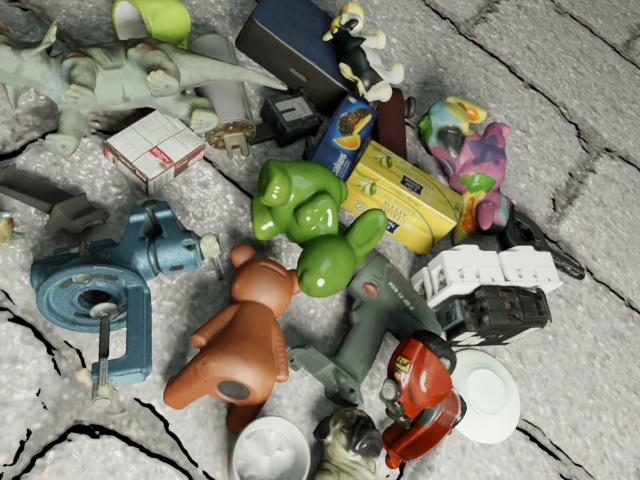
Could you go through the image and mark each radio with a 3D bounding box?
[{"bbox_3d":[-0.013,-0.313,0.897,0.229,0.073,0.131,33,55,-19],"label":"radio"}]

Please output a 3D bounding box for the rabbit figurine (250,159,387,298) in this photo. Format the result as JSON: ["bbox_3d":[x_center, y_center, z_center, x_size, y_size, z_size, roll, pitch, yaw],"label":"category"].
[{"bbox_3d":[-0.001,-0.002,0.678,0.159,0.121,0.170,0,56,-28],"label":"rabbit figurine"}]

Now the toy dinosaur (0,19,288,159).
[{"bbox_3d":[-0.265,-0.225,0.732,0.405,0.131,0.192,-9,54,-23],"label":"toy dinosaur"}]

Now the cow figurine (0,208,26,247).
[{"bbox_3d":[-0.415,0.022,0.590,0.127,0.085,0.195,8,58,-10],"label":"cow figurine"}]

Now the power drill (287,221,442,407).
[{"bbox_3d":[0.041,0.101,0.725,0.232,0.086,0.207,41,50,1],"label":"power drill"}]

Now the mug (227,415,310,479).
[{"bbox_3d":[-0.064,0.251,0.582,0.081,0.107,0.109,16,64,-10],"label":"mug"}]

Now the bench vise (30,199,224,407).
[{"bbox_3d":[-0.214,0.068,0.605,0.224,0.128,0.241,-4,47,-14],"label":"bench vise"}]

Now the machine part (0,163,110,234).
[{"bbox_3d":[-0.342,-0.049,0.669,0.139,0.039,0.084,25,26,1],"label":"machine part"}]

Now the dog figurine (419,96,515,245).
[{"bbox_3d":[0.239,-0.106,0.883,0.191,0.108,0.219,24,60,-19],"label":"dog figurine"}]

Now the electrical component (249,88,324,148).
[{"bbox_3d":[-0.063,-0.190,0.855,0.119,0.047,0.075,-20,71,-29],"label":"electrical component"}]

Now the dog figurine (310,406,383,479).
[{"bbox_3d":[-0.004,0.289,0.602,0.172,0.121,0.191,5,48,-22],"label":"dog figurine"}]

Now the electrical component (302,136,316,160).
[{"bbox_3d":[0.007,-0.124,0.859,0.063,0.021,0.094,-1,63,-21],"label":"electrical component"}]

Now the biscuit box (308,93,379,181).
[{"bbox_3d":[0.021,-0.128,0.817,0.063,0.059,0.202,30,61,-8],"label":"biscuit box"}]

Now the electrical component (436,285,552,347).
[{"bbox_3d":[0.238,0.111,0.764,0.134,0.115,0.058,4,60,-20],"label":"electrical component"}]

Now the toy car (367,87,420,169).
[{"bbox_3d":[0.118,-0.171,0.907,0.089,0.053,0.202,3,65,-6],"label":"toy car"}]

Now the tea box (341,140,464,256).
[{"bbox_3d":[0.119,-0.062,0.819,0.170,0.098,0.068,30,48,-2],"label":"tea box"}]

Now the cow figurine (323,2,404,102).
[{"bbox_3d":[0.053,-0.296,0.842,0.098,0.068,0.167,-18,75,-36],"label":"cow figurine"}]

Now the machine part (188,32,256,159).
[{"bbox_3d":[-0.153,-0.227,0.823,0.079,0.079,0.243,-7,67,-24],"label":"machine part"}]

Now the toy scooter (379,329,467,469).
[{"bbox_3d":[0.116,0.205,0.658,0.135,0.183,0.075,-40,37,-21],"label":"toy scooter"}]

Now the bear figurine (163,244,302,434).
[{"bbox_3d":[-0.095,0.110,0.657,0.120,0.132,0.196,26,37,-16],"label":"bear figurine"}]
